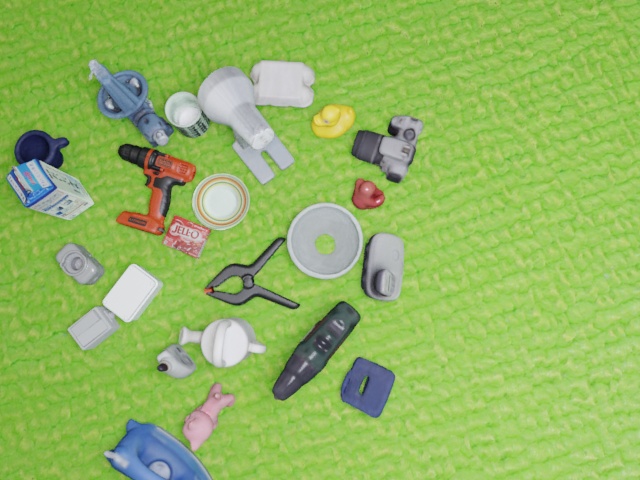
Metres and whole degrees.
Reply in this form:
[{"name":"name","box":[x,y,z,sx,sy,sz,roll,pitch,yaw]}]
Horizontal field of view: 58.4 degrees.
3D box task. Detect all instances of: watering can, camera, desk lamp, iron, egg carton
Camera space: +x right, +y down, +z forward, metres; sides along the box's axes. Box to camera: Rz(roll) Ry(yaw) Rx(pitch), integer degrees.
[{"name":"watering can","box":[-0.204,0.215,1.193,0.173,0.194,0.101,-12,83,0]},{"name":"camera","box":[0.147,-0.217,1.281,0.136,0.101,0.143,18,84,3]},{"name":"desk lamp","box":[-0.154,-0.246,1.233,0.118,0.213,0.203,-38,84,-3]},{"name":"iron","box":[-0.329,0.489,1.191,0.258,0.141,0.119,31,85,4]},{"name":"egg carton","box":[-0.087,-0.357,1.317,0.150,0.069,0.107,2,84,1]}]

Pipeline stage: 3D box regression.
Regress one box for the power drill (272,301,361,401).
[{"name":"power drill","box":[-0.007,0.226,1.181,0.075,0.208,0.230,39,86,5]}]

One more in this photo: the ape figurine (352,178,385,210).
[{"name":"ape figurine","box":[0.106,-0.106,1.274,0.076,0.092,0.078,-30,84,-2]}]

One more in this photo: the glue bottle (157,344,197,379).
[{"name":"glue bottle","box":[-0.310,0.259,1.200,0.037,0.173,0.078,-39,84,-3]}]

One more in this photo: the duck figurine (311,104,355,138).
[{"name":"duck figurine","box":[0.030,-0.279,1.298,0.104,0.086,0.077,-20,84,-1]}]

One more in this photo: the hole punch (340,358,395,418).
[{"name":"hole punch","box":[0.100,0.316,1.228,0.101,0.091,0.109,23,85,4]}]

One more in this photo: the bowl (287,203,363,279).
[{"name":"bowl","box":[0.012,0.005,1.272,0.167,0.075,0.167,0,84,1]}]

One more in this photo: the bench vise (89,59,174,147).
[{"name":"bench vise","box":[-0.403,-0.305,1.241,0.207,0.220,0.121,30,85,4]}]

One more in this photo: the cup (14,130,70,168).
[{"name":"cup","box":[-0.611,-0.198,1.296,0.118,0.095,0.092,-21,84,-1]}]

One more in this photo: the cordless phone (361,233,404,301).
[{"name":"cordless phone","box":[0.138,0.054,1.209,0.094,0.185,0.148,3,84,2]}]

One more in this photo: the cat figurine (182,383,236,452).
[{"name":"cat figurine","box":[-0.243,0.375,1.214,0.067,0.118,0.128,33,85,5]}]
